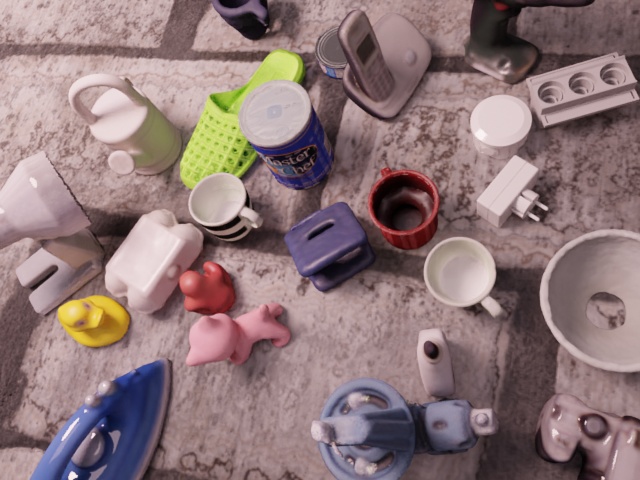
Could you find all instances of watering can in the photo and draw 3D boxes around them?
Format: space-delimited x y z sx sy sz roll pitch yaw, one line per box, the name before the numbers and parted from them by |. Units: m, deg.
watering can | -0.296 -0.179 0.872 0.101 0.194 0.172 -36 66 0

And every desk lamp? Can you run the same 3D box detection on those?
desk lamp | -0.406 -0.007 0.826 0.203 0.214 0.117 -40 66 -2

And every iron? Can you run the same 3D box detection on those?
iron | -0.295 0.260 0.739 0.118 0.142 0.258 22 77 21

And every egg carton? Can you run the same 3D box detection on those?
egg carton | -0.244 0.031 0.849 0.107 0.069 0.150 28 79 22

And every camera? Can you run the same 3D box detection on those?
camera | 0.298 0.252 0.610 0.142 0.101 0.137 20 76 20

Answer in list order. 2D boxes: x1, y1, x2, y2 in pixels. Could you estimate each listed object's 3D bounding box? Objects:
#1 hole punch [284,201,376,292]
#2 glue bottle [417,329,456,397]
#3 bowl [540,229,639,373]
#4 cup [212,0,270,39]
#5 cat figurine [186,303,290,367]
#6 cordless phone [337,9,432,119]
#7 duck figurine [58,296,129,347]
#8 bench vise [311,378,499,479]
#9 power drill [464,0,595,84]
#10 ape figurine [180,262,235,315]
hole punch | 0.007 0.003 0.783 0.108 0.091 0.101 -31 66 2
glue bottle | 0.131 0.135 0.657 0.037 0.173 0.078 -9 68 12
bowl | 0.344 0.077 0.677 0.167 0.075 0.167 -5 69 13
cup | -0.113 -0.376 0.951 0.092 0.095 0.117 -45 66 -4
cat figurine | -0.115 0.121 0.757 0.128 0.118 0.067 -28 66 3
cordless phone | 0.087 -0.276 0.813 0.094 0.185 0.148 26 79 22
duck figurine | -0.345 0.112 0.837 0.104 0.086 0.077 7 72 17
bench vise | 0.079 0.195 0.623 0.207 0.220 0.121 -26 66 4
power drill | 0.252 -0.310 0.770 0.229 0.209 0.076 34 82 23
ape figurine | -0.164 0.067 0.803 0.078 0.092 0.076 -46 66 -5
